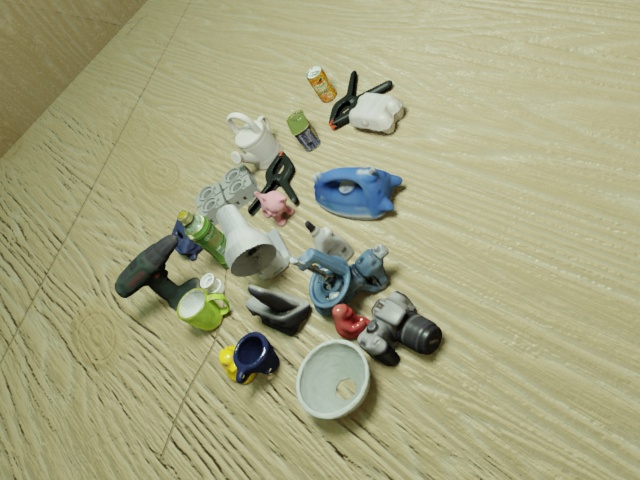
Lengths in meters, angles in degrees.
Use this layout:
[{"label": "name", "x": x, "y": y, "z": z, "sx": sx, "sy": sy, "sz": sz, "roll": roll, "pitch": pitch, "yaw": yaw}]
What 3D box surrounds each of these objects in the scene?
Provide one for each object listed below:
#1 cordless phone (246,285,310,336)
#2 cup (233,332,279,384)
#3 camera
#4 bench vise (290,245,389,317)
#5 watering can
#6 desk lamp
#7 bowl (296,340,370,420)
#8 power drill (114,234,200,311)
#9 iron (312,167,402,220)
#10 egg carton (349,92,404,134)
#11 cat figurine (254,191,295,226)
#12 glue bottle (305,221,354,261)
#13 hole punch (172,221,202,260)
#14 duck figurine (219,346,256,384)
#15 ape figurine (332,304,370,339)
[{"label": "cordless phone", "x": -0.123, "y": 0.136, "z": 1.322, "sx": 0.147, "sy": 0.186, "sz": 0.094, "roll": 10, "pitch": 65, "yaw": 38}, {"label": "cup", "x": -0.140, "y": 0.279, "z": 1.293, "sx": 0.091, "sy": 0.095, "sz": 0.118, "roll": 6, "pitch": 63, "yaw": 36}, {"label": "camera", "x": 0.164, "y": 0.186, "z": 1.157, "sx": 0.136, "sy": 0.101, "sz": 0.143, "roll": 25, "pitch": 75, "yaw": 42}, {"label": "bench vise", "x": 0.038, "y": 0.057, "z": 1.248, "sx": 0.207, "sy": 0.220, "sz": 0.121, "roll": -46, "pitch": 46, "yaw": -3}, {"label": "watering can", "x": -0.200, "y": -0.296, "z": 1.675, "sx": 0.100, "sy": 0.195, "sz": 0.173, "roll": -15, "pitch": 52, "yaw": 24}, {"label": "desk lamp", "x": -0.168, "y": 0.015, "z": 1.418, "sx": 0.118, "sy": 0.214, "sz": 0.202, "roll": -37, "pitch": 46, "yaw": 6}, {"label": "bowl", "x": 0.038, "y": 0.295, "z": 1.179, "sx": 0.167, "sy": 0.075, "sz": 0.167, "roll": -17, "pitch": 51, "yaw": 23}, {"label": "power drill", "x": -0.416, "y": 0.096, "z": 1.525, "sx": 0.229, "sy": 0.209, "sz": 0.075, "roll": -33, "pitch": 47, "yaw": 9}, {"label": "iron", "x": 0.064, "y": -0.134, "z": 1.423, "sx": 0.257, "sy": 0.142, "sz": 0.119, "roll": 2, "pitch": 60, "yaw": 34}, {"label": "egg carton", "x": 0.152, "y": -0.346, "z": 1.568, "sx": 0.149, "sy": 0.070, "sz": 0.107, "roll": 18, "pitch": 70, "yaw": 40}, {"label": "cat figurine", "x": -0.129, "y": -0.100, "z": 1.542, "sx": 0.127, "sy": 0.118, "sz": 0.067, "roll": 29, "pitch": 77, "yaw": 43}, {"label": "glue bottle", "x": 0.012, "y": 0.005, "z": 1.335, "sx": 0.078, "sy": 0.174, "sz": 0.037, "roll": -46, "pitch": 46, "yaw": -3}, {"label": "hole punch", "x": -0.388, "y": -0.010, "z": 1.666, "sx": 0.101, "sy": 0.091, "sz": 0.108, "roll": -49, "pitch": 46, "yaw": -6}, {"label": "duck figurine", "x": -0.203, "y": 0.281, "z": 1.339, "sx": 0.077, "sy": 0.086, "sz": 0.104, "roll": -43, "pitch": 46, "yaw": -1}, {"label": "ape figurine", "x": 0.059, "y": 0.170, "z": 1.243, "sx": 0.076, "sy": 0.092, "sz": 0.077, "roll": -32, "pitch": 47, "yaw": 10}]
